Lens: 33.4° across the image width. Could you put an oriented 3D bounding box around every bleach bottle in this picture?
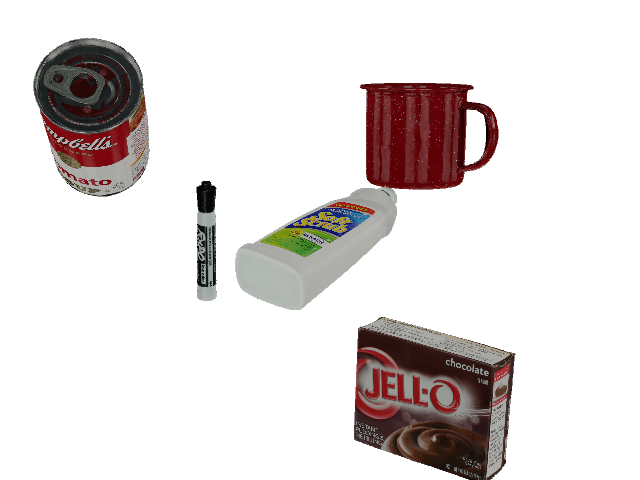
[{"bbox_3d":[0.011,-0.007,1.307,0.103,0.068,0.250,20,36,29],"label":"bleach bottle"}]

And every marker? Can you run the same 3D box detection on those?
[{"bbox_3d":[-0.110,0.000,1.030,0.020,0.121,0.020,2,23,-1],"label":"marker"}]

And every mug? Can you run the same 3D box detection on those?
[{"bbox_3d":[0.089,-0.086,0.874,0.117,0.081,0.093,6,12,26],"label":"mug"}]

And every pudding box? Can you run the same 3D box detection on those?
[{"bbox_3d":[0.079,0.111,0.761,0.114,0.090,0.039,12,20,32],"label":"pudding box"}]

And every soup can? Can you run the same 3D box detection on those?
[{"bbox_3d":[-0.150,-0.080,0.713,0.068,0.068,0.102,0,-21,-6],"label":"soup can"}]
